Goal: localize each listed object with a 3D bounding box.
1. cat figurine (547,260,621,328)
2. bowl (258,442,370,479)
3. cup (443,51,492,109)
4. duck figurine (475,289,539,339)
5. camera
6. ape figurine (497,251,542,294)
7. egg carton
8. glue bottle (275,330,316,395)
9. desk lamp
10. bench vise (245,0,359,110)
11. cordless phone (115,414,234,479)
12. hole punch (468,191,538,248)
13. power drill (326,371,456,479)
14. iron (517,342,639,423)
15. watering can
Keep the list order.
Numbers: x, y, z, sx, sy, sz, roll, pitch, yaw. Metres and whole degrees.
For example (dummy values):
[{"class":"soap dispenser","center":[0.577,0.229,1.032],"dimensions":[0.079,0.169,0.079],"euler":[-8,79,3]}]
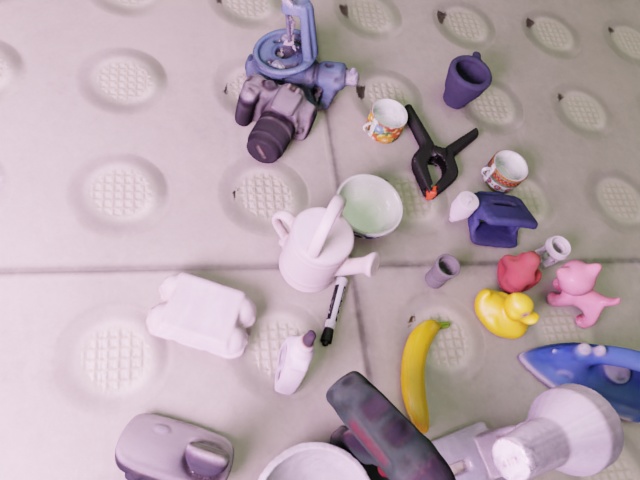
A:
[{"class":"cat figurine","center":[0.463,0.084,1.008],"dimensions":[0.128,0.117,0.067],"euler":[34,60,4]},{"class":"bowl","center":[-0.011,0.359,0.757],"dimensions":[0.168,0.074,0.167],"euler":[7,61,-12]},{"class":"cup","center":[0.299,-0.330,1.194],"dimensions":[0.091,0.095,0.118],"euler":[24,59,-2]},{"class":"duck figurine","center":[0.321,0.115,0.971],"dimensions":[0.104,0.086,0.078],"euler":[37,60,6]},{"class":"camera","center":[-0.090,-0.216,1.023],"dimensions":[0.143,0.100,0.137],"euler":[26,59,-1]},{"class":"ape figurine","center":[0.358,0.051,1.012],"dimensions":[0.077,0.092,0.076],"euler":[43,61,9]},{"class":"egg carton","center":[-0.172,0.112,0.846],"dimensions":[0.150,0.069,0.107],"euler":[18,60,-6]},{"class":"glue bottle","center":[-0.030,0.160,0.799],"dimensions":[0.037,0.173,0.078],"euler":[13,60,-8]},{"class":"desk lamp","center":[0.276,0.292,0.791],"dimensions":[0.204,0.213,0.118],"euler":[-14,67,-21]},{"class":"bench vise","center":[-0.023,-0.353,1.044],"dimensions":[0.208,0.219,0.121],"euler":[2,62,-14]},{"class":"cordless phone","center":[-0.175,0.257,0.701],"dimensions":[0.147,0.185,0.094],"euler":[17,60,-6]},{"class":"hole punch","center":[0.330,-0.048,1.056],"dimensions":[0.109,0.091,0.101],"euler":[4,62,-13]},{"class":"power drill","center":[0.086,0.284,0.746],"dimensions":[0.076,0.208,0.229],"euler":[-34,76,-27]},{"class":"iron","center":[0.473,0.209,0.932],"dimensions":[0.258,0.141,0.118],"euler":[17,60,-6]},{"class":"watering can","center":[0.009,0.001,0.881],"dimensions":[0.173,0.194,0.101],"euler":[12,60,-9]}]
